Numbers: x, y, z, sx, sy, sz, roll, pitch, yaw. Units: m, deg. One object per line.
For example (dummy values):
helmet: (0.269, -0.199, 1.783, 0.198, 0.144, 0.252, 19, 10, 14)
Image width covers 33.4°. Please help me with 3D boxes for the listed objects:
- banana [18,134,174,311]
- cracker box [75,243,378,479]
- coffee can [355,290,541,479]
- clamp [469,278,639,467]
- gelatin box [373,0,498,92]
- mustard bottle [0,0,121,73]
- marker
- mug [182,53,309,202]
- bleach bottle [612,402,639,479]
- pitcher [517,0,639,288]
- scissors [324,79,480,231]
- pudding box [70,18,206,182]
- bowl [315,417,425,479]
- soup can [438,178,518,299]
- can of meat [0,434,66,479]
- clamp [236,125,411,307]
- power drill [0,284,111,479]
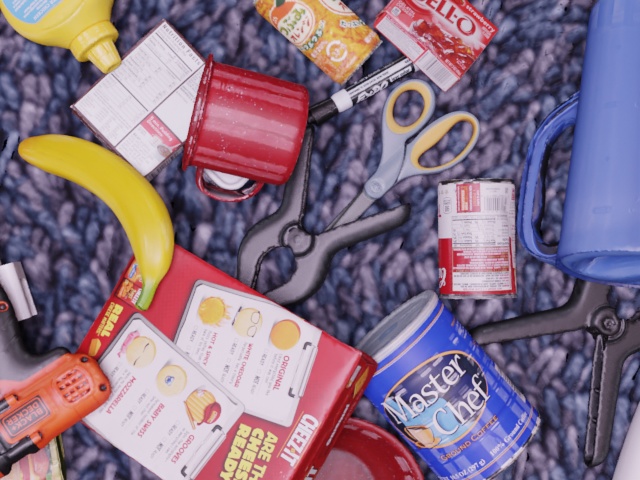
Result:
banana: (-0.173, -0.034, 0.863, 0.069, 0.037, 0.198, -37, 63, -11)
cracker box: (-0.086, 0.114, 0.854, 0.214, 0.072, 0.164, 29, 86, 22)
coffee can: (0.102, 0.127, 0.900, 0.103, 0.103, 0.140, -42, 95, -5)
clamp: (0.240, 0.072, 0.949, 0.164, 0.036, 0.210, 38, 83, -4)
gelatin box: (0.100, -0.185, 0.925, 0.089, 0.030, 0.073, 42, 60, -6)
mustard bottle: (-0.225, -0.219, 0.875, 0.096, 0.058, 0.191, -36, 88, 10)
marker: (0.040, -0.134, 0.936, 0.121, 0.020, 0.020, -30, 93, -6)
mug: (-0.061, -0.080, 0.835, 0.081, 0.093, 0.117, 13, 119, -11)
bleach bottle: (0.319, 0.165, 0.947, 0.102, 0.068, 0.251, 15, 86, -7)
pitcher: (0.264, -0.084, 0.902, 0.149, 0.145, 0.243, 10, 76, -10)
scissors: (0.045, -0.067, 0.939, 0.201, 0.016, 0.096, -31, 87, -1)
pudding box: (-0.140, -0.117, 0.906, 0.113, 0.039, 0.090, -44, 93, -7)
bowl: (0.010, 0.227, 0.912, 0.162, 0.055, 0.162, 0, 90, -7)
soup can: (0.136, -0.001, 0.922, 0.068, 0.068, 0.102, -1, 89, -7)
can of meat: (-0.259, 0.166, 0.882, 0.084, 0.057, 0.102, -10, 91, -9)
clamp: (-0.006, 0.001, 0.914, 0.120, 0.039, 0.171, 31, 94, 13)
power drill: (-0.280, 0.095, 0.810, 0.184, 0.057, 0.187, -33, 86, -16)
